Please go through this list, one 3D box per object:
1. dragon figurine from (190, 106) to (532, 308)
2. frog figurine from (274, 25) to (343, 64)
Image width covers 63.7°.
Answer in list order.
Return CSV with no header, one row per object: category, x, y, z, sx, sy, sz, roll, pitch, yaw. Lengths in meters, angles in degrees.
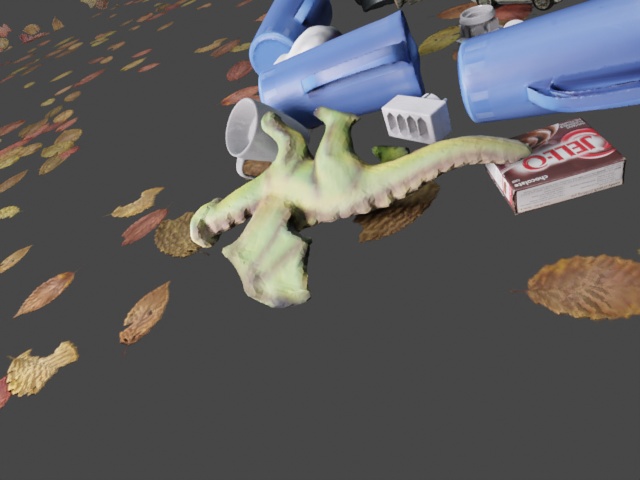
dragon figurine,0.002,-0.029,0.584,0.411,0.120,0.247,8,63,37
frog figurine,-0.031,-0.318,0.921,0.159,0.120,0.140,7,64,19
